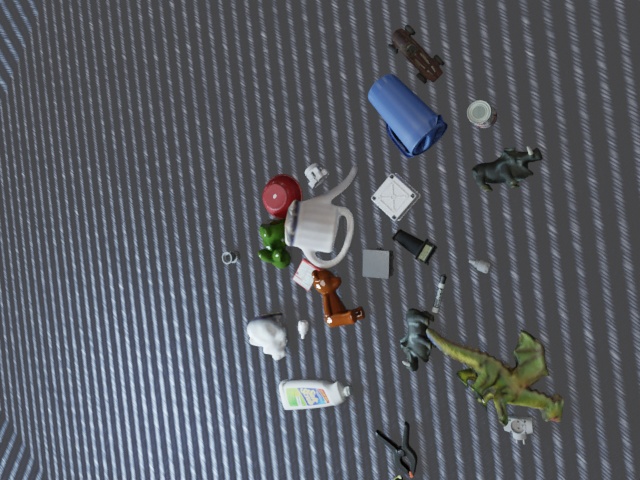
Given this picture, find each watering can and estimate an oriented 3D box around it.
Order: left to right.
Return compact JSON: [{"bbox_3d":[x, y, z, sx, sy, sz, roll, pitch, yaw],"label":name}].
[{"bbox_3d":[0.005,-0.084,1.679,0.224,0.104,0.347,9,92,-4],"label":"watering can"}]

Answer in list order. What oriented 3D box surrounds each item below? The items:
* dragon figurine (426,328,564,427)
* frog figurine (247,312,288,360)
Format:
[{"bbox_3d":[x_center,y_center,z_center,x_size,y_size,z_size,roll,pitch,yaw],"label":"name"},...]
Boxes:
[{"bbox_3d":[0.518,0.356,1.460,0.243,0.121,0.414,-37,76,-1],"label":"dragon figurine"},{"bbox_3d":[-0.181,0.341,1.799,0.137,0.121,0.161,-14,74,8],"label":"frog figurine"}]
